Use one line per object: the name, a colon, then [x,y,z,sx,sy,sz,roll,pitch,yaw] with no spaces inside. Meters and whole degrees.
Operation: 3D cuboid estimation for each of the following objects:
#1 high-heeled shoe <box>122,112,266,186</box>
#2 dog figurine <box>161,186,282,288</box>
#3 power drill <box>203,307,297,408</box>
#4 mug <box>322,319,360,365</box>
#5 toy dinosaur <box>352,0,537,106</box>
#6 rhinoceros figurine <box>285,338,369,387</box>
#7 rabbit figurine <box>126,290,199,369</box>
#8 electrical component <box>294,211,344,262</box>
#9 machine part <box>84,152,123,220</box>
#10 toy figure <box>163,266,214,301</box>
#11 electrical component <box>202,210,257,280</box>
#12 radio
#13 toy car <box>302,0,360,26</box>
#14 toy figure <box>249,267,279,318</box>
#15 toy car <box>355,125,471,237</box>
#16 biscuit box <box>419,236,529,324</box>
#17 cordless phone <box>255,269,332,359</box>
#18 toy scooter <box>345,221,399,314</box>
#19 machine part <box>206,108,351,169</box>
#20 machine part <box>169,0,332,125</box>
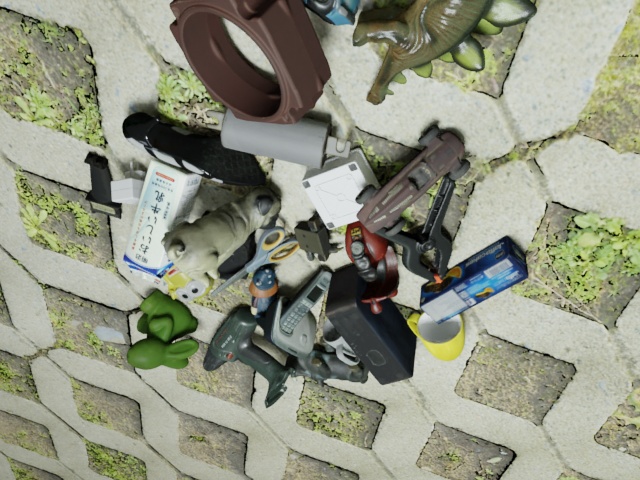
high-heeled shoe: [-0.227,-0.148,0.952,0.248,0.086,0.145,31,159,-27]
dog figurine: [-0.162,-0.026,0.922,0.190,0.172,0.121,-41,94,8]
power drill: [-0.160,0.274,1.206,0.207,0.086,0.232,43,125,22]
mug: [0.070,0.207,1.109,0.107,0.110,0.081,35,125,-29]
toy dinosaur: [0.180,-0.341,0.669,0.198,0.105,0.471,20,138,-10]
rhinoceros figurine: [0.015,0.277,1.198,0.190,0.073,0.112,1,137,12]
rabbit figurine: [-0.354,0.225,1.191,0.159,0.170,0.121,31,128,-8]
electrical component: [-0.003,-0.004,1.007,0.078,0.045,0.102,10,131,43]
machine part: [-0.427,-0.103,1.051,0.084,0.039,0.138,16,131,14]
toy figure: [-0.288,0.043,1.096,0.082,0.089,0.180,-22,109,42]
electrical component: [-0.186,0.020,1.064,0.115,0.058,0.134,15,128,6]
radio: [0.103,0.167,1.047,0.073,0.131,0.229,-25,116,28]
toy car: [-0.005,-0.360,0.711,0.162,0.109,0.103,34,104,3]
toy figure: [-0.116,0.110,1.107,0.058,0.064,0.154,14,131,14]
toy car: [0.145,-0.090,0.844,0.202,0.053,0.089,-42,102,2]
biscuit box: [0.276,0.075,0.976,0.059,0.063,0.202,42,125,-16]
cordless phone: [-0.026,0.143,1.100,0.184,0.089,0.146,-47,137,3]
toy scooter: [0.094,0.052,0.962,0.075,0.135,0.183,-14,120,26]
machine part: [-0.070,-0.169,0.877,0.243,0.079,0.079,13,128,4]
machine part: [-0.100,-0.261,0.748,0.202,0.087,0.200,14,147,38]
